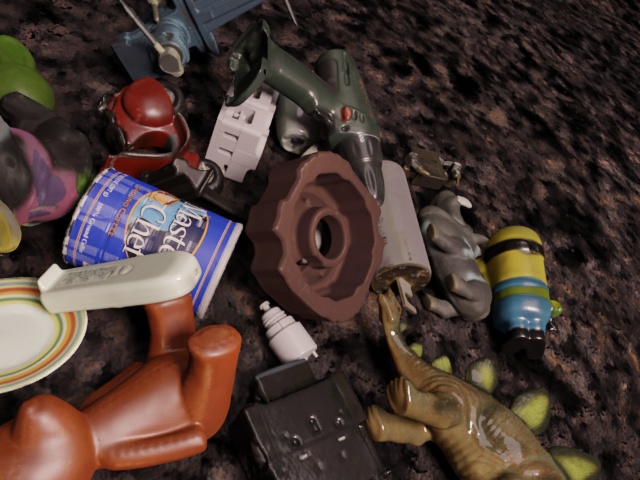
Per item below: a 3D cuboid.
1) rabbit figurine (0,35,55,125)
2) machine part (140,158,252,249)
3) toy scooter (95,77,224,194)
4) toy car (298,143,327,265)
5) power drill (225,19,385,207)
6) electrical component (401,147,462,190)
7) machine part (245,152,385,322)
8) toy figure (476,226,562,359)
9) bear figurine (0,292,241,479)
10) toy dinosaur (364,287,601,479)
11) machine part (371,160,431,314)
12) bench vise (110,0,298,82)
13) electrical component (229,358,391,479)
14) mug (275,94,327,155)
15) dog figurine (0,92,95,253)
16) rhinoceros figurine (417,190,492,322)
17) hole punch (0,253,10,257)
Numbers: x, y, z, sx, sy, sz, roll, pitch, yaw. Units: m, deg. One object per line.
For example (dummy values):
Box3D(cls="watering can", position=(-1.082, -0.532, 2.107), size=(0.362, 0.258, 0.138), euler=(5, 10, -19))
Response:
Box3D(cls="rabbit figurine", position=(-0.350, -0.145, 0.547), size=(0.170, 0.121, 0.159), euler=(10, 27, -1))
Box3D(cls="machine part", position=(-0.118, -0.039, 0.577), size=(0.138, 0.084, 0.039), euler=(37, 52, -36))
Box3D(cls="toy scooter", position=(-0.204, -0.111, 0.621), size=(0.135, 0.075, 0.184), euler=(-18, 69, -35))
Box3D(cls="toy car", position=(-0.015, -0.046, 0.675), size=(0.073, 0.056, 0.202), euler=(28, 47, -5))
Box3D(cls="power drill", position=(-0.008, -0.159, 0.647), size=(0.207, 0.086, 0.232), euler=(16, 55, -32))
Box3D(cls="electrical component", position=(0.171, -0.111, 0.829), size=(0.102, 0.045, 0.078), euler=(14, 51, -17))
Box3D(cls="machine part", position=(-0.001, -0.002, 0.577), size=(0.179, 0.056, 0.179), euler=(7, 81, -47))
Box3D(cls="toy figure", position=(0.265, 0.062, 0.709), size=(0.082, 0.089, 0.180), euler=(26, 44, -17))
Box3D(cls="bear figurine", position=(-0.171, 0.129, 0.416), size=(0.196, 0.131, 0.120), euler=(-11, 27, -37))
Box3D(cls="toy dinosaur", position=(0.191, 0.246, 0.520), size=(0.198, 0.105, 0.471), euler=(-14, 67, -38))
Box3D(cls="machine part", position=(0.088, -0.018, 0.691), size=(0.079, 0.079, 0.243), euler=(9, 52, -21))
Box3D(cls="bench vise", position=(-0.156, -0.299, 0.716), size=(0.241, 0.128, 0.224), euler=(-24, 29, 2))
Box3D(cls="electrical component", position=(-0.015, 0.181, 0.495), size=(0.115, 0.058, 0.134), euler=(-13, 62, -36))
Box3D(cls="mug", position=(-0.016, -0.170, 0.766), size=(0.109, 0.081, 0.107), euler=(23, 56, -23))
Box3D(cls="dog figurine", position=(-0.257, -0.030, 0.431), size=(0.191, 0.108, 0.219), euler=(22, 23, -50))
Box3D(cls="rhinoceros figurine", position=(0.177, 0.014, 0.713), size=(0.112, 0.073, 0.190), euler=(8, 52, -21))
Box3D(cls="hole punch", position=(-0.359, 0.005, 0.453), size=(0.142, 0.092, 0.116), euler=(34, 16, 5))
